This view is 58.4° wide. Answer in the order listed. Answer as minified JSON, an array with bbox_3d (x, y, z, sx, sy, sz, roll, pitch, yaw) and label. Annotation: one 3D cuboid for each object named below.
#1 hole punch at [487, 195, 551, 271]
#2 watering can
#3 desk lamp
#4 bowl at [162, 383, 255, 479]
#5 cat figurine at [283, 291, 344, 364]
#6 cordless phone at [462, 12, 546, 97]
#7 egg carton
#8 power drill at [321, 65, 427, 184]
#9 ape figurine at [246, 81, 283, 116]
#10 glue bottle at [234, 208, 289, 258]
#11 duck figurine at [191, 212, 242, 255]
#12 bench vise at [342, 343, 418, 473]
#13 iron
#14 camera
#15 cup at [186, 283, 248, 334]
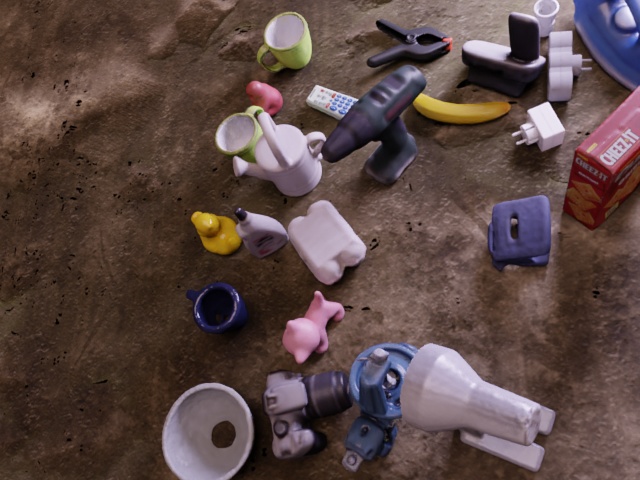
[{"bbox_3d":[0.329,-0.012,0.945,0.101,0.091,0.109,0,70,17],"label":"hole punch"},{"bbox_3d":[-0.076,-0.159,1.066,0.173,0.194,0.100,-42,64,-1],"label":"watering can"},{"bbox_3d":[0.229,0.240,0.814,0.202,0.214,0.118,17,76,22],"label":"desk lamp"},{"bbox_3d":[-0.179,0.333,0.980,0.167,0.075,0.167,-6,69,15],"label":"bowl"},{"bbox_3d":[-0.020,0.147,0.977,0.067,0.118,0.128,19,77,22],"label":"cat figurine"},{"bbox_3d":[0.326,-0.353,1.021,0.147,0.185,0.094,21,78,23],"label":"cordless phone"},{"bbox_3d":[0.010,0.004,1.048,0.107,0.069,0.150,-39,64,0],"label":"egg carton"},{"bbox_3d":[0.106,-0.186,1.013,0.075,0.209,0.230,36,84,25],"label":"power drill"},{"bbox_3d":[-0.123,-0.298,1.188,0.076,0.092,0.078,-3,70,16],"label":"ape figurine"},{"bbox_3d":[-0.117,-0.020,1.038,0.078,0.173,0.037,-34,64,3],"label":"glue bottle"},{"bbox_3d":[-0.206,-0.020,1.113,0.104,0.086,0.077,33,83,25],"label":"duck figurine"},{"bbox_3d":[0.094,0.243,0.850,0.121,0.220,0.207,4,71,18],"label":"bench vise"},{"bbox_3d":[0.539,-0.378,0.989,0.118,0.142,0.258,-21,66,9],"label":"iron"},{"bbox_3d":[-0.017,0.275,0.938,0.136,0.101,0.143,-17,66,11],"label":"camera"},{"bbox_3d":[-0.182,0.128,1.046,0.117,0.095,0.092,22,78,23],"label":"cup"}]
